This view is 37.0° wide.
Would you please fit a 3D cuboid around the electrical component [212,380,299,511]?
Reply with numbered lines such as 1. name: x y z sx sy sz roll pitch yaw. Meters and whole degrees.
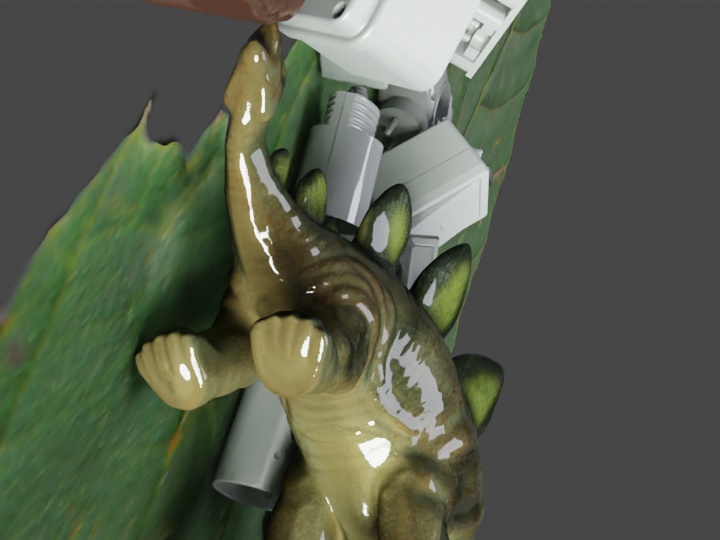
1. electrical component: -0.039 0.095 0.592 0.079 0.043 0.077 51 48 -48

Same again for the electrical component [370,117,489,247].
1. electrical component: 0.049 -0.053 0.741 0.096 0.061 0.061 -30 154 -10

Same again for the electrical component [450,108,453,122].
1. electrical component: 0.062 -0.137 0.903 0.035 0.035 0.061 -35 133 -74

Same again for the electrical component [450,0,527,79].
1. electrical component: 0.089 -0.233 0.743 0.105 0.060 0.186 -53 -166 41

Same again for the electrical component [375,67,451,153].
1. electrical component: 0.032 -0.108 0.762 0.079 0.044 0.077 -60 158 -46

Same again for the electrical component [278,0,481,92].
1. electrical component: 0.016 -0.146 0.482 0.057 0.078 0.113 28 90 -38

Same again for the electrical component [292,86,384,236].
1. electrical component: -0.010 -0.064 0.605 0.043 0.043 0.081 55 47 -74

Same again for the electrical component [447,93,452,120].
1. electrical component: 0.050 -0.114 0.843 0.066 0.048 0.055 28 66 -78

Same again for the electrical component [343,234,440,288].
1. electrical component: 0.001 0.027 0.683 0.063 0.079 0.121 -101 -164 -65
